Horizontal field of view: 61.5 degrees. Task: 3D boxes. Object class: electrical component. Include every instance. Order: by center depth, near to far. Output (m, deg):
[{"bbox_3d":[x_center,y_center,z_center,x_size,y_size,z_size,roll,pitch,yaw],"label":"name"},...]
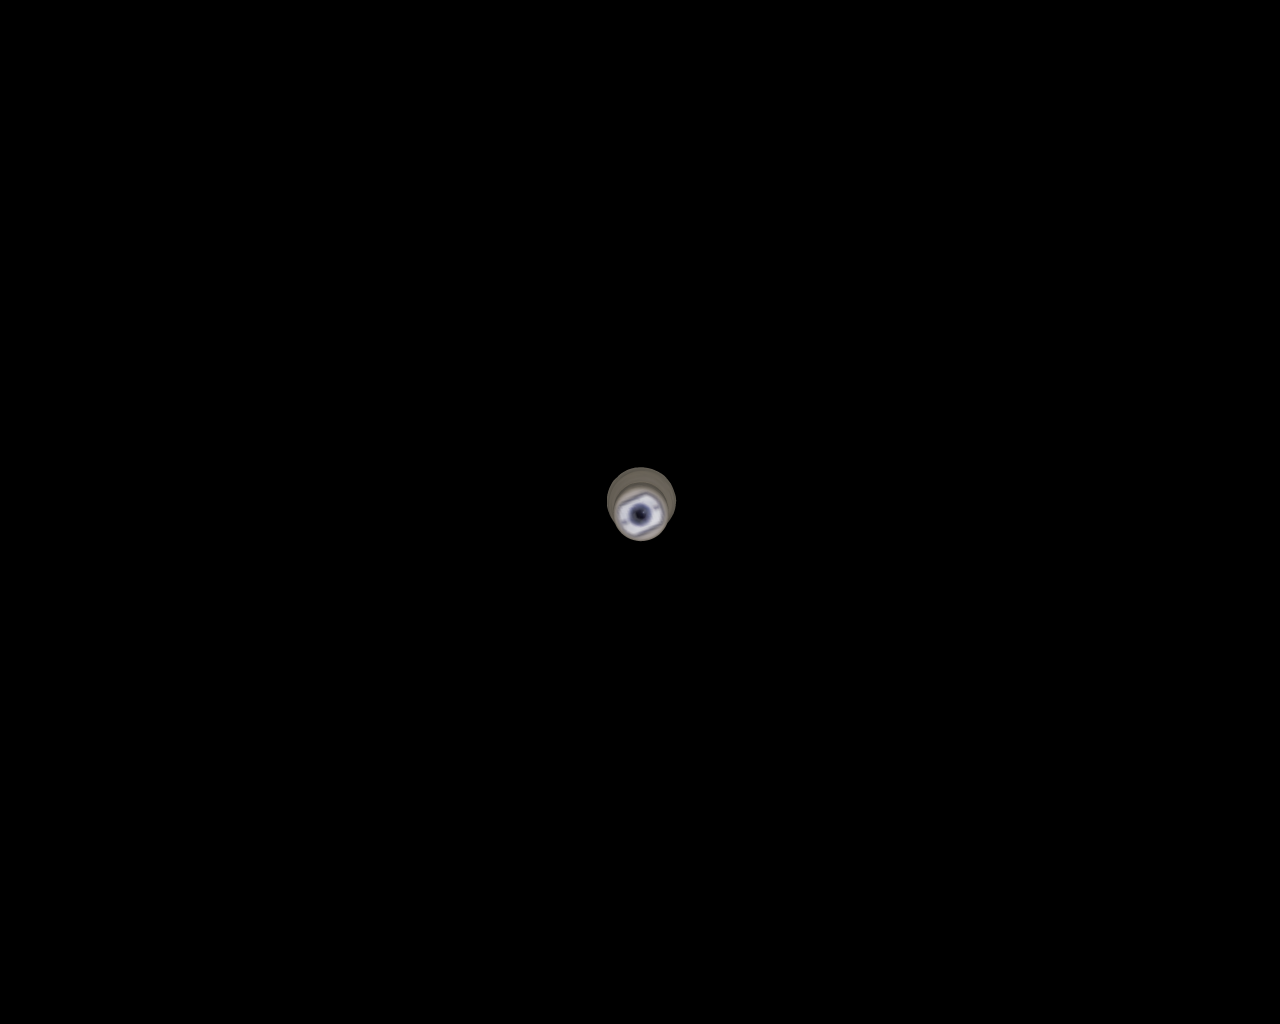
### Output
[{"bbox_3d":[0.001,-0.003,0.650,0.044,0.044,0.065,0,8,0],"label":"electrical component"}]
